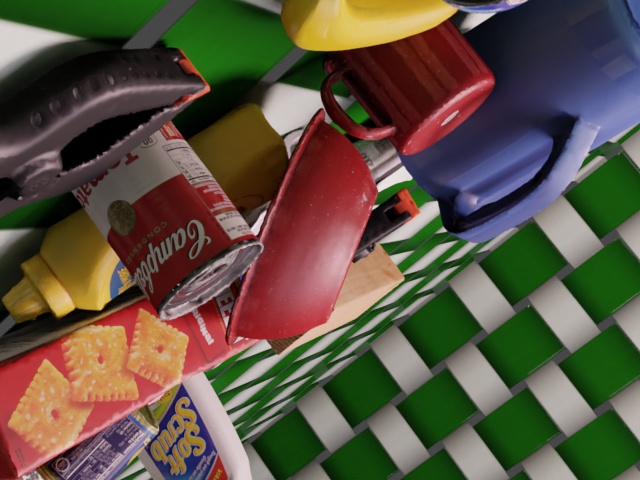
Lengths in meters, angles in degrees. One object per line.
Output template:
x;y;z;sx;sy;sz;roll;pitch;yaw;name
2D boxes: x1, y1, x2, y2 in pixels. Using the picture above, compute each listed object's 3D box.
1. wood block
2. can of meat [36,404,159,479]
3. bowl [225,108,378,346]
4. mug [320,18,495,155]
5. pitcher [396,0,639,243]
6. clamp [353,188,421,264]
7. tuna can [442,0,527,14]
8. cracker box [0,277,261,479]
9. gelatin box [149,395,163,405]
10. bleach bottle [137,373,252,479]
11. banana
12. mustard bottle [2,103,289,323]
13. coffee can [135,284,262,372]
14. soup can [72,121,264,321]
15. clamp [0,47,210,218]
0.003;0.050;1.212;0.091;0.090;0.205;-42;169;24;wood block
-0.178;0.155;0.847;0.084;0.057;0.102;-47;-162;-6;can of meat
-0.004;0.001;0.676;0.162;0.055;0.162;24;88;-87;bowl
0.054;-0.106;0.712;0.117;0.081;0.093;-31;168;-28;mug
0.163;-0.106;0.759;0.144;0.149;0.243;-28;179;-32;pitcher
0.023;0.007;0.986;0.120;0.039;0.172;-38;178;-37;clamp
0.086;-0.163;0.560;0.086;0.086;0.033;-40;171;16;tuna can
-0.169;0.089;0.713;0.164;0.072;0.213;-15;-173;42;cracker box
-0.184;0.121;0.945;0.089;0.073;0.030;-24;162;-50;gelatin box
-0.115;0.197;1.012;0.102;0.251;0.068;-37;169;2;bleach bottle
0.025;-0.129;0.602;0.070;0.037;0.197;-9;-174;23;banana
-0.110;-0.009;0.664;0.191;0.058;0.096;-34;172;-16;mustard bottle
-0.066;0.034;0.875;0.140;0.103;0.103;-26;165;-46;coffee can
-0.087;-0.017;0.580;0.068;0.102;0.068;-35;170;-8;soup can
-0.146;-0.033;0.499;0.209;0.036;0.165;-30;169;-34;clamp
